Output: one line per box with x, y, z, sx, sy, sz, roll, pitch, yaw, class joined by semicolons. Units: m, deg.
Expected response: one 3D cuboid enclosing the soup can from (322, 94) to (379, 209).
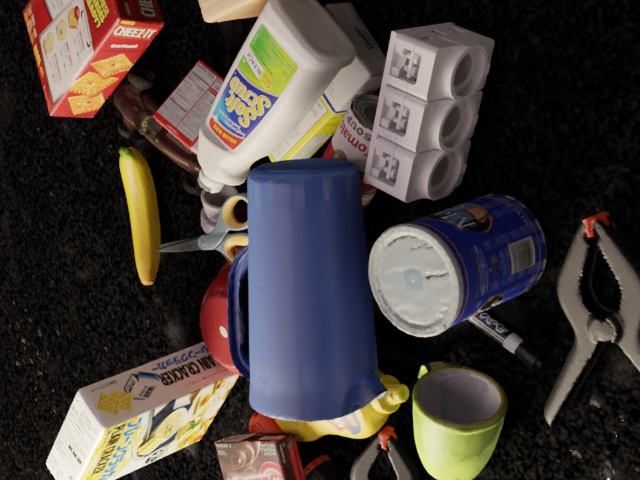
0.042;-0.089;1.084;0.068;0.068;0.102;48;131;22;soup can

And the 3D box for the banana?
-0.234;-0.041;1.375;0.037;0.069;0.198;1;118;15;banana

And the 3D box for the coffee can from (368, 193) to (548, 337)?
0.128;0.021;0.982;0.103;0.140;0.103;17;114;40;coffee can

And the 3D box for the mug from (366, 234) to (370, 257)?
-0.008;0.001;1.152;0.093;0.081;0.117;13;112;42;mug

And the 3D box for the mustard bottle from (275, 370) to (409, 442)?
0.024;0.177;1.196;0.192;0.058;0.096;-13;102;45;mustard bottle

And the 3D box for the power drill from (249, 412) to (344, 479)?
-0.037;0.320;1.308;0.185;0.057;0.188;44;127;29;power drill

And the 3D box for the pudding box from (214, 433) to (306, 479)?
-0.067;0.275;1.256;0.114;0.039;0.090;-11;92;47;pudding box

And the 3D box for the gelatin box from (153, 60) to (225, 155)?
-0.138;-0.153;1.237;0.073;0.030;0.089;40;90;28;gelatin box

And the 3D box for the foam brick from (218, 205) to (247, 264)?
-0.078;0.004;1.243;0.078;0.052;0.051;44;130;25;foam brick

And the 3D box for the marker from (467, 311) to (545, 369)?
0.171;0.087;1.049;0.121;0.020;0.020;38;127;30;marker

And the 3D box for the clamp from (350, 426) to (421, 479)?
0.081;0.295;1.184;0.120;0.039;0.171;12;106;9;clamp

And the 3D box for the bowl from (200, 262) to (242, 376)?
-0.096;0.104;1.293;0.162;0.055;0.162;17;114;41;bowl

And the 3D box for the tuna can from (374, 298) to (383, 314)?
0.093;0.043;1.064;0.034;0.085;0.086;25;120;39;tuna can

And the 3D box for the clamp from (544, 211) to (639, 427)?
0.267;0.081;0.940;0.165;0.036;0.210;7;107;42;clamp

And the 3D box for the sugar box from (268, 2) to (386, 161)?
-0.006;-0.159;1.125;0.177;0.048;0.093;-40;74;41;sugar box

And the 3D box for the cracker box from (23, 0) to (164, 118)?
-0.284;-0.276;1.325;0.214;0.071;0.164;-38;63;44;cracker box

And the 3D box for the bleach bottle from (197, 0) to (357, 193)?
-0.062;-0.133;1.110;0.103;0.067;0.251;54;134;20;bleach bottle

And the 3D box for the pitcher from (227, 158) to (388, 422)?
-0.019;0.045;1.050;0.145;0.149;0.243;-119;25;-77;pitcher

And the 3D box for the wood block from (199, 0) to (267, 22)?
-0.032;-0.294;1.072;0.207;0.090;0.090;-11;96;46;wood block

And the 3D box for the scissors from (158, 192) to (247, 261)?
-0.127;-0.016;1.235;0.202;0.016;0.096;13;110;42;scissors
